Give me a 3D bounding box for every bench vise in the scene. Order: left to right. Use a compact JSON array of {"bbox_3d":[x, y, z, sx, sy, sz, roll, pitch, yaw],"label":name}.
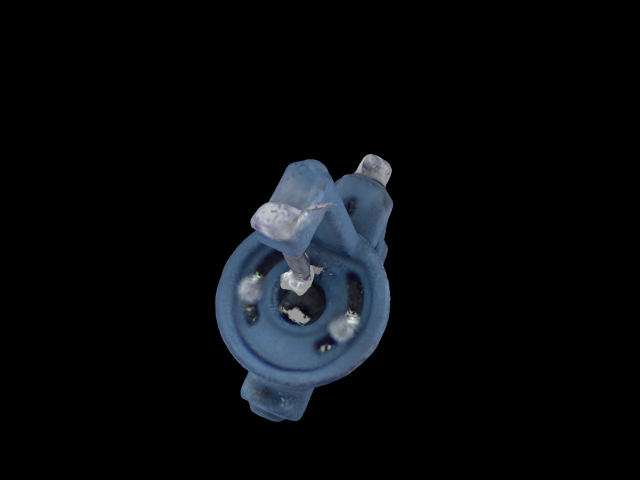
[{"bbox_3d":[-0.008,0.000,0.401,0.121,0.220,0.207,6,56,4],"label":"bench vise"}]
